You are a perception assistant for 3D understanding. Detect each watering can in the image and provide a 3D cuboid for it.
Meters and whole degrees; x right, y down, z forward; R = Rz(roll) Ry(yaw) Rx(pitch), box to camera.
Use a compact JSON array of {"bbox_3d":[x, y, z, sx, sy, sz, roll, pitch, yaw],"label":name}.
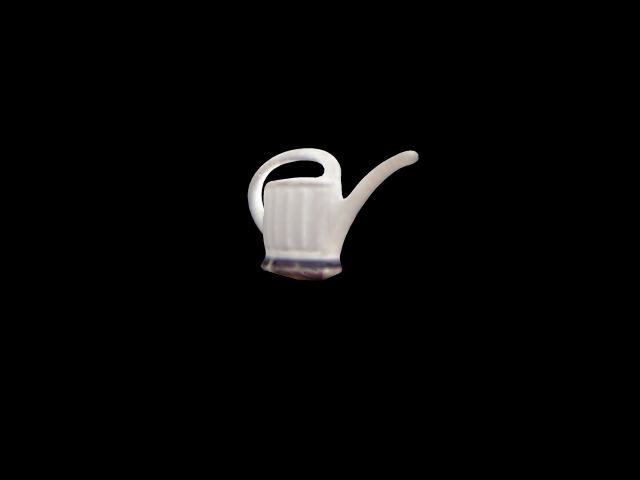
[{"bbox_3d":[0.003,-0.043,0.850,0.347,0.224,0.104,2,1,39],"label":"watering can"}]
